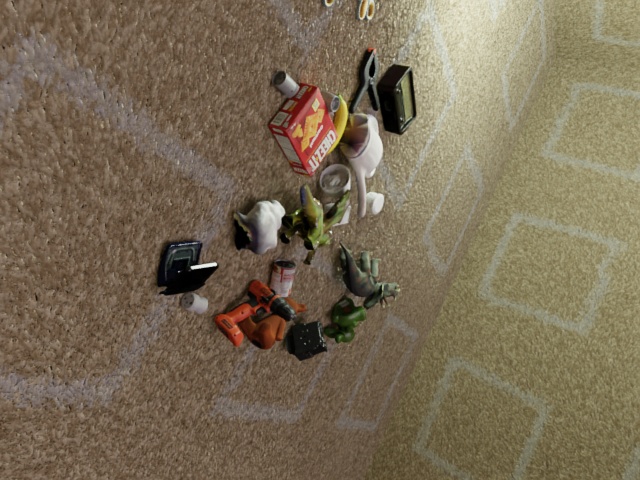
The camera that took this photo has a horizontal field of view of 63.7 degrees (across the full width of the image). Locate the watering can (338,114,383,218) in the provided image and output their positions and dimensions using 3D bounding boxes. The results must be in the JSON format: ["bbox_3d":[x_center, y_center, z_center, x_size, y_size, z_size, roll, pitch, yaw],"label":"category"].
[{"bbox_3d":[0.137,-0.264,1.690,0.221,0.104,0.352,37,60,-59],"label":"watering can"}]

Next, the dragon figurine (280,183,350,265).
[{"bbox_3d":[0.005,-0.078,1.559,0.247,0.123,0.400,-43,161,-33],"label":"dragon figurine"}]

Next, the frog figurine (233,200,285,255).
[{"bbox_3d":[-0.147,-0.039,1.397,0.161,0.123,0.136,-25,110,-35],"label":"frog figurine"}]
